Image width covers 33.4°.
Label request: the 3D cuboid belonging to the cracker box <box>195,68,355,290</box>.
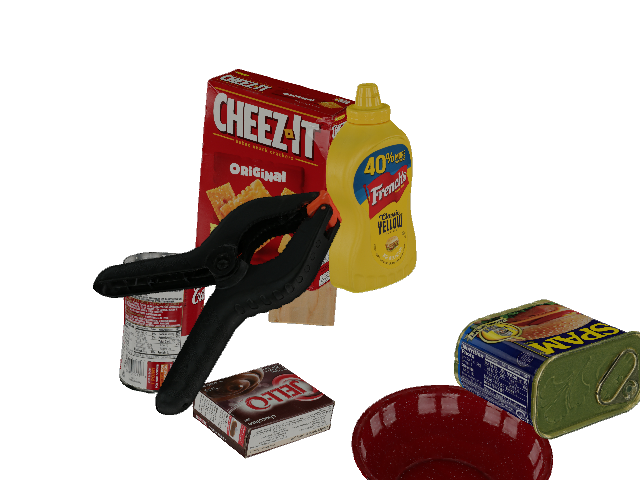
[{"bbox_3d":[-0.053,-0.067,1.202,0.164,0.214,0.072,19,28,24],"label":"cracker box"}]

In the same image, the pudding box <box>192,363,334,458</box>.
[{"bbox_3d":[-0.056,0.166,1.055,0.113,0.039,0.090,-13,29,-40],"label":"pudding box"}]

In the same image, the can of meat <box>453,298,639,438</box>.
[{"bbox_3d":[0.152,0.081,0.712,0.101,0.057,0.084,-12,20,-30],"label":"can of meat"}]

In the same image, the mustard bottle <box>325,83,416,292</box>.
[{"bbox_3d":[0.048,-0.053,1.011,0.096,0.192,0.058,-19,24,-38],"label":"mustard bottle"}]

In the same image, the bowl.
[{"bbox_3d":[0.105,0.187,0.873,0.162,0.055,0.162,1,30,-1],"label":"bowl"}]

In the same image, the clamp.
[{"bbox_3d":[-0.058,0.033,0.686,0.171,0.120,0.039,-29,-28,6],"label":"clamp"}]

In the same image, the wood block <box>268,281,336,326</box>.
[{"bbox_3d":[-0.019,-0.002,1.398,0.090,0.206,0.091,4,24,-1],"label":"wood block"}]

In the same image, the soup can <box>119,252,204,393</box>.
[{"bbox_3d":[-0.131,0.068,0.880,0.068,0.102,0.068,5,14,-1],"label":"soup can"}]
